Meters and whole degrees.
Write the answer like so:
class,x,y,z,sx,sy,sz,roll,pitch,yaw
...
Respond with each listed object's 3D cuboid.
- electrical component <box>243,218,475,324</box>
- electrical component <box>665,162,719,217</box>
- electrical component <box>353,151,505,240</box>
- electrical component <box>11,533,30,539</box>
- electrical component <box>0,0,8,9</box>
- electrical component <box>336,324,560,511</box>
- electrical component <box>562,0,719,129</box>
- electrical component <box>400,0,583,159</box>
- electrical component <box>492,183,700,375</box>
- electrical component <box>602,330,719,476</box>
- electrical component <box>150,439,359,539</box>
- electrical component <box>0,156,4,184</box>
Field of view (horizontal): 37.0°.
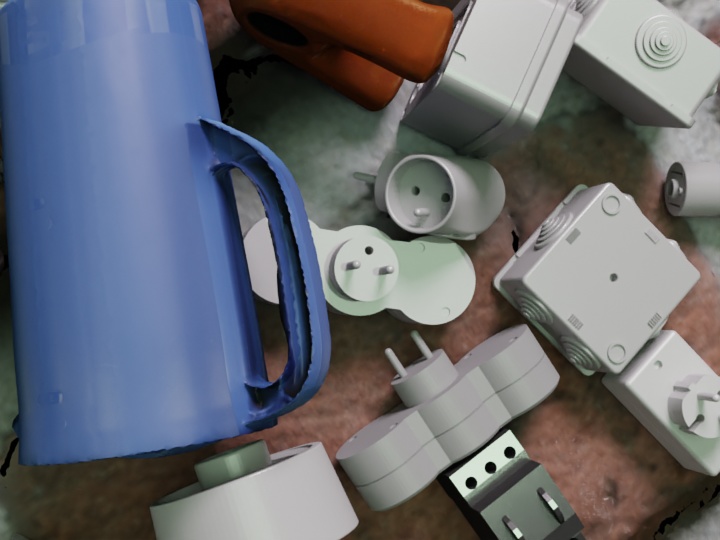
class,x,y,z,sx,sy,sz,roll,pitch,yaw
electrical component,0.000,0.000,0.615,0.138,0.074,0.052,8,86,-12
electrical component,0.228,-0.051,0.683,0.065,0.044,0.044,1,88,-7
electrical component,0.035,-0.047,0.629,0.079,0.077,0.044,15,100,26
electrical component,-0.188,0.226,0.560,0.062,0.089,0.150,25,83,-10
electrical component,-0.195,-0.162,0.585,0.043,0.062,0.043,0,88,-12
electrical component,0.043,0.071,0.633,0.138,0.052,0.073,-34,95,-11
electrical component,0.162,-0.130,0.643,0.100,0.099,0.048,34,95,-9
electrical component,0.073,-0.114,0.615,0.057,0.113,0.078,25,83,-7
electrical component,0.146,0.005,0.659,0.100,0.048,0.099,44,80,-7
electrical component,0.204,0.081,0.655,0.083,0.076,0.047,45,80,-7
electrical component,-0.061,0.127,0.584,0.108,0.108,0.060,-19,86,-12
electrical component,-0.225,-0.064,0.580,0.047,0.055,0.055,-25,93,-8
